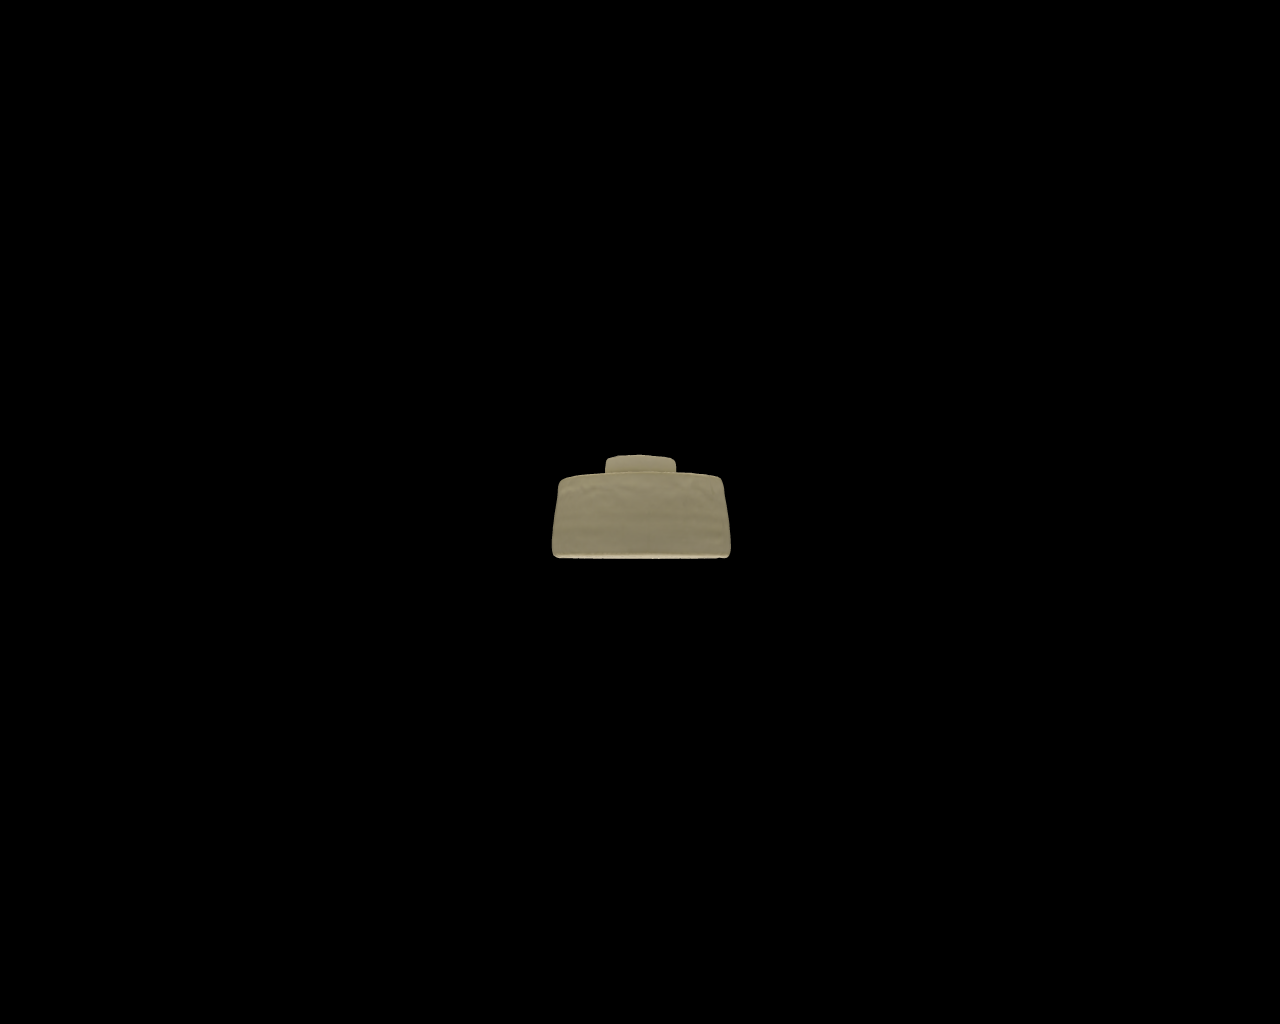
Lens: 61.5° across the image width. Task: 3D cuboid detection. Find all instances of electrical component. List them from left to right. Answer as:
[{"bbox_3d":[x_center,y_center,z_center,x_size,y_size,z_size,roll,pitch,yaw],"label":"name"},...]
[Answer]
[{"bbox_3d":[0.001,-0.003,0.650,0.108,0.060,0.108,0,-3,0],"label":"electrical component"}]
